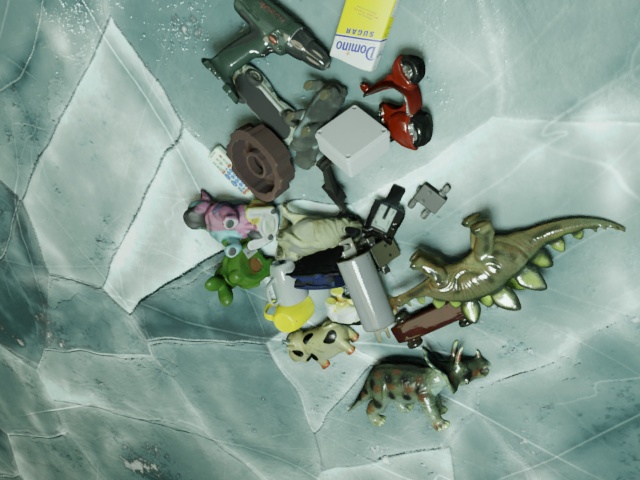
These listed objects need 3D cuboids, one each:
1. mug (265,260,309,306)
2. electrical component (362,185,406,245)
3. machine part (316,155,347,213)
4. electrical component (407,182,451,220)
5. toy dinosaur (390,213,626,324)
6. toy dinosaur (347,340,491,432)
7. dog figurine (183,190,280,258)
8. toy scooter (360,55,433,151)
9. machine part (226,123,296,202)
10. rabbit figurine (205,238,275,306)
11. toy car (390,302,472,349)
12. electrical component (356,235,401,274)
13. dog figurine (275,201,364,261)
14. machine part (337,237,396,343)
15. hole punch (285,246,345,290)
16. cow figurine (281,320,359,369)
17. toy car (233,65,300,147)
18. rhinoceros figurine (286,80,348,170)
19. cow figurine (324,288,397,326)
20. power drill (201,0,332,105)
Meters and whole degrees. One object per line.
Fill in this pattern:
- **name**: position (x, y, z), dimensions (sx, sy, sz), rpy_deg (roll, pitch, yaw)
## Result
- **mug**: position (-0.090, 0.101, 1.308), dimensions (0.081, 0.109, 0.107), rpy_deg (16, 129, 54)
- **electrical component**: position (0.144, -0.057, 1.154), dimensions (0.075, 0.047, 0.119), rpy_deg (21, 81, 11)
- **machine part**: position (0.024, -0.122, 1.145), dimensions (0.039, 0.084, 0.138), rpy_deg (-25, 142, -3)
- **electrical component**: position (0.228, -0.089, 1.119), dimensions (0.063, 0.021, 0.094), rpy_deg (40, 124, 4)
- **toy dinosaur**: position (0.348, 0.045, 1.082), dimensions (0.471, 0.105, 0.198), rpy_deg (-32, 101, 26)
- **toy dinosaur**: position (0.198, 0.346, 1.295), dimensions (0.405, 0.131, 0.192), rpy_deg (-13, 95, 34)
- **dog figurine**: position (-0.222, -0.058, 1.304), dimensions (0.219, 0.191, 0.108), rpy_deg (35, 137, 48)
- **toy scooter**: position (0.144, -0.262, 1.044), dimensions (0.135, 0.075, 0.183), rpy_deg (5, 119, 33)
- **machine part**: position (-0.132, -0.173, 1.192), dimensions (0.180, 0.056, 0.179), rpy_deg (32, 145, 26)
- **rabbit figurine**: position (-0.211, 0.093, 1.352), dimensions (0.121, 0.159, 0.170), rpy_deg (46, 140, -13)
- **toy car**: position (0.254, 0.177, 1.218), dimensions (0.202, 0.053, 0.089), rpy_deg (-32, 94, 29)
- **electrical component**: position (0.131, 0.025, 1.200), dimensions (0.102, 0.078, 0.045), rpy_deg (55, 166, -12)
- **dog figurine**: position (-0.003, -0.001, 1.237), dimensions (0.191, 0.121, 0.172), rpy_deg (8, 161, -2)
- **machine part**: position (0.102, 0.108, 1.168), dimensions (0.079, 0.079, 0.243), rpy_deg (-17, 98, 31)
- **hole punch**: position (0.004, 0.083, 1.257), dimensions (0.142, 0.116, 0.092), rpy_deg (-2, 121, 26)
- **cow figurine**: position (-0.010, 0.259, 1.364), dimensions (0.127, 0.085, 0.195), rpy_deg (47, 127, -10)
- **toy car**: position (-0.115, -0.290, 1.163), dimensions (0.201, 0.056, 0.073), rpy_deg (48, 130, -1)
- **rhinoceros figurine**: position (-0.009, -0.238, 1.113), dimensions (0.073, 0.112, 0.190), rpy_deg (37, 113, 33)
- **cow figurine**: position (0.098, 0.172, 1.269), dimensions (0.168, 0.068, 0.098), rpy_deg (8, 130, 14)
- **power drill**: position (-0.120, -0.369, 1.076), dimensions (0.207, 0.086, 0.232), rpy_deg (-42, 86, 11)
